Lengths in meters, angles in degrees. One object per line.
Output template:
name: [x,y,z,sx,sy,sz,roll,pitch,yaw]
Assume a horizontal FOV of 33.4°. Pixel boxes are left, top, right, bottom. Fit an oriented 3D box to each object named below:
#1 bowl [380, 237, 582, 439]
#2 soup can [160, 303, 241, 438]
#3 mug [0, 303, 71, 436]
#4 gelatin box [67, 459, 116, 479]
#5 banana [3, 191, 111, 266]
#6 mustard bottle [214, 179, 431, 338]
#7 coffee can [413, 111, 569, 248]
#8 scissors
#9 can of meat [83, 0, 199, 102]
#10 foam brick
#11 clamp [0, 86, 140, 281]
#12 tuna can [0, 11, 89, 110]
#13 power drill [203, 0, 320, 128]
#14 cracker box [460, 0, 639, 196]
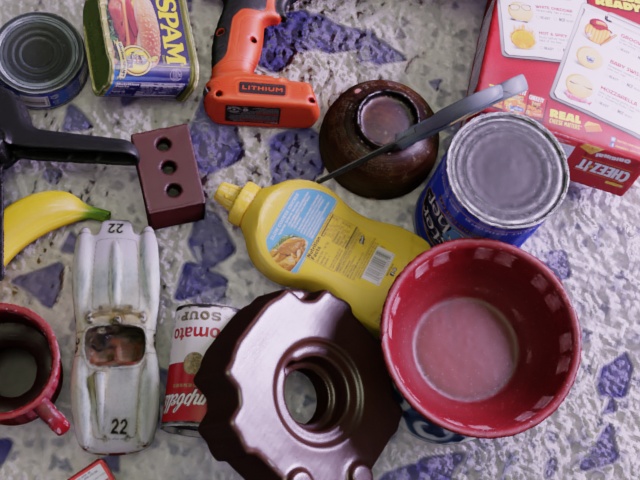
bowl: [0.124,0.082,0.859,0.162,0.055,0.162,2,-108,-5]
soup can: [-0.093,0.110,0.890,0.068,0.068,0.102,4,-108,1]
mug: [-0.245,0.114,0.864,0.117,0.081,0.093,41,-107,7]
gelatin box: [-0.184,0.234,0.862,0.073,0.030,0.089,-33,-101,-12]
banana: [-0.272,0.019,0.914,0.070,0.037,0.197,42,-107,10]
mustard bottle: [-0.006,0.001,0.938,0.191,0.058,0.096,29,-109,3]
coffee can: [0.144,-0.036,0.923,0.102,0.140,0.103,2,-108,-6]
scissors: [0.077,-0.088,0.883,0.202,0.096,0.016,-25,-90,13]
can of meat: [-0.164,-0.177,0.962,0.083,0.058,0.102,-3,-108,-30]
foam brick: [-0.134,-0.056,0.945,0.053,0.051,0.078,-12,-105,-11]
clamp: [-0.267,-0.081,0.922,0.164,0.036,0.210,-36,-115,-15]
tuna can: [-0.256,-0.164,0.974,0.086,0.034,0.086,2,-107,-6]
power drill: [-0.037,-0.199,0.999,0.184,0.057,0.187,1,-110,-2]
cracker box: [0.227,-0.163,0.991,0.164,0.072,0.213,17,-120,-2]
